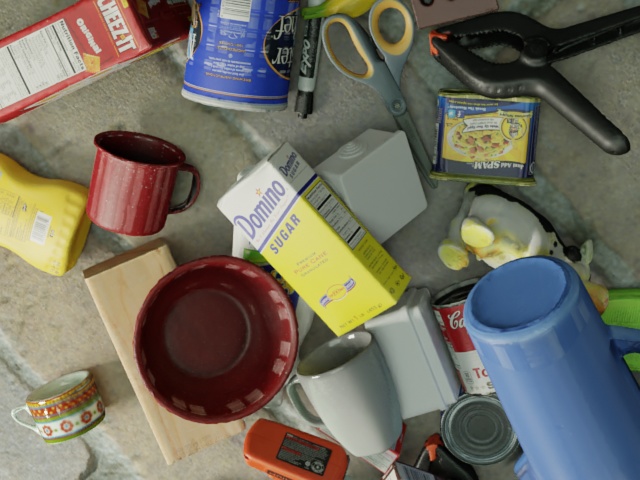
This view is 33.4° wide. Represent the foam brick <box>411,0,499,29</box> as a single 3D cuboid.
[{"bbox_3d":[0.123,-0.231,0.992,0.078,0.051,0.053,-13,101,13],"label":"foam brick"}]

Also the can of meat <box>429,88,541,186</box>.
[{"bbox_3d":[0.158,-0.099,1.017,0.102,0.057,0.084,4,103,6],"label":"can of meat"}]

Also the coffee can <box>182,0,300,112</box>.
[{"bbox_3d":[-0.072,-0.200,1.008,0.103,0.102,0.140,10,105,7],"label":"coffee can"}]

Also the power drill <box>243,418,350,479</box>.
[{"bbox_3d":[-0.054,0.268,1.117,0.184,0.057,0.188,18,134,4],"label":"power drill"}]

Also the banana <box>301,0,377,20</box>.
[{"bbox_3d":[0.052,-0.284,0.991,0.069,0.037,0.198,17,107,-25],"label":"banana"}]

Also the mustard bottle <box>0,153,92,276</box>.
[{"bbox_3d":[-0.337,-0.040,1.119,0.191,0.058,0.096,22,107,4],"label":"mustard bottle"}]

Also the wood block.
[{"bbox_3d":[-0.161,0.111,1.098,0.090,0.091,0.206,-24,99,-10],"label":"wood block"}]

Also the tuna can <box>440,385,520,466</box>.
[{"bbox_3d":[0.167,0.189,1.102,0.086,0.033,0.086,2,104,9],"label":"tuna can"}]

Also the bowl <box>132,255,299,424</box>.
[{"bbox_3d":[-0.105,0.094,1.034,0.162,0.055,0.162,-1,93,-18],"label":"bowl"}]

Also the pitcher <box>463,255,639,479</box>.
[{"bbox_3d":[0.234,0.129,0.981,0.149,0.145,0.242,-44,124,-18],"label":"pitcher"}]

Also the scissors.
[{"bbox_3d":[0.083,-0.148,1.024,0.096,0.016,0.201,-41,111,9],"label":"scissors"}]

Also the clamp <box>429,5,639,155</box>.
[{"bbox_3d":[0.206,-0.171,0.980,0.210,0.036,0.164,20,65,20],"label":"clamp"}]

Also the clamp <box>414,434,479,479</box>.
[{"bbox_3d":[0.128,0.294,1.134,0.120,0.039,0.171,-20,97,9],"label":"clamp"}]

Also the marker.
[{"bbox_3d":[-0.009,-0.179,1.046,0.020,0.020,0.121,10,106,7],"label":"marker"}]

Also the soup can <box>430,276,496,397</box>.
[{"bbox_3d":[0.158,0.096,1.062,0.068,0.068,0.102,-19,101,14],"label":"soup can"}]

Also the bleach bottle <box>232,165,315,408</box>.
[{"bbox_3d":[-0.040,0.053,1.090,0.102,0.068,0.251,5,107,8],"label":"bleach bottle"}]

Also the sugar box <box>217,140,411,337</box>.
[{"bbox_3d":[-0.007,0.001,0.994,0.176,0.048,0.094,45,135,-9],"label":"sugar box"}]

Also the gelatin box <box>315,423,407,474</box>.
[{"bbox_3d":[0.043,0.194,1.104,0.089,0.073,0.030,32,108,1],"label":"gelatin box"}]

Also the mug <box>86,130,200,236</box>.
[{"bbox_3d":[-0.178,-0.055,1.079,0.117,0.093,0.081,4,114,-29],"label":"mug"}]

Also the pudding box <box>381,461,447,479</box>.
[{"bbox_3d":[0.101,0.281,1.078,0.113,0.039,0.090,26,111,-18],"label":"pudding box"}]

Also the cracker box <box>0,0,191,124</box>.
[{"bbox_3d":[-0.239,-0.179,1.011,0.214,0.164,0.072,-22,102,15],"label":"cracker box"}]
